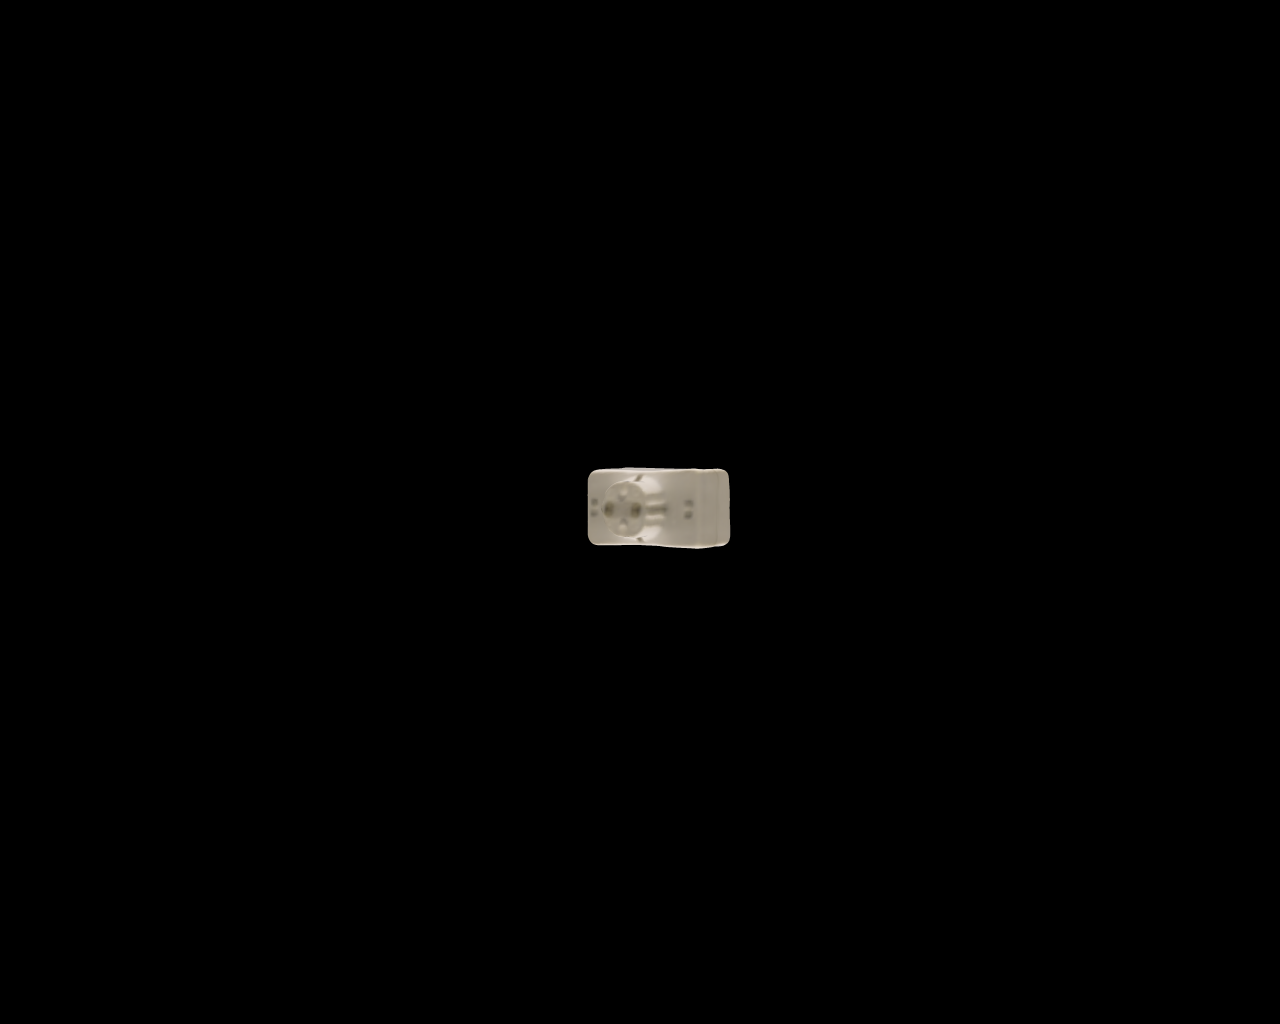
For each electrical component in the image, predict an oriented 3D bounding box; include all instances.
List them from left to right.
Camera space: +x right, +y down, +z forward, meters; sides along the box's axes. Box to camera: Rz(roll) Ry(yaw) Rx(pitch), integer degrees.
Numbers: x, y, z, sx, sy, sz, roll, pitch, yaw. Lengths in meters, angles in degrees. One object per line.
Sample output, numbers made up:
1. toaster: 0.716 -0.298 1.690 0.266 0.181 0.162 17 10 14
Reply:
1. electrical component: 0.001 -0.003 0.650 0.083 0.047 0.076 1 3 34
